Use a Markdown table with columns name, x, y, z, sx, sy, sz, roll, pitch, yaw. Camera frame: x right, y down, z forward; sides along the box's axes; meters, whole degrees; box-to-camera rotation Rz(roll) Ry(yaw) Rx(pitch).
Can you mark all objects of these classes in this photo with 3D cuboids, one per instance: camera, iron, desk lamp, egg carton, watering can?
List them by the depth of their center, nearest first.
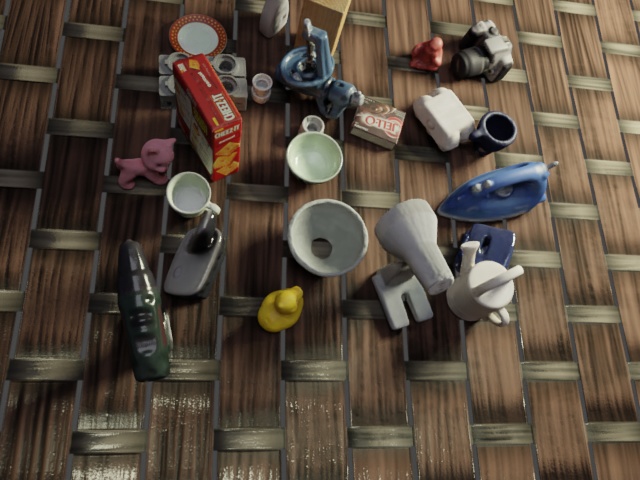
| name | x | y | z | sx | sy | sz | roll | pitch | yaw |
| --- | --- | --- | --- | --- | --- | --- | --- | --- | --- |
| desk lamp | 0.180 | 0.049 | 1.121 | 0.118 | 0.213 | 0.203 | -16 | 74 | -16 |
| watering can | 0.330 | 0.088 | 1.147 | 0.173 | 0.194 | 0.101 | 44 | 68 | 7 |
| iron | 0.394 | -0.115 | 1.263 | 0.259 | 0.141 | 0.118 | -16 | 74 | -16 |
| egg carton | 0.290 | -0.284 | 1.344 | 0.107 | 0.069 | 0.150 | -31 | 78 | -20 |
| camera | 0.392 | -0.466 | 1.415 | 0.137 | 0.100 | 0.143 | -20 | 75 | -17 |

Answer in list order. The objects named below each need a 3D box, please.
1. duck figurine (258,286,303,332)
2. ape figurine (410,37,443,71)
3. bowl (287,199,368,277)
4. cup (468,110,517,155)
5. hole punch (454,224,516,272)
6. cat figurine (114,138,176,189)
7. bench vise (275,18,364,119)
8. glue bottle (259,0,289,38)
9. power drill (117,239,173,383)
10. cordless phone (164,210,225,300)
| name | x | y | z | sx | sy | sz | roll | pitch | yaw |
| --- | --- | --- | --- | --- | --- | --- | --- | --- | --- |
| duck figurine | -0.073 | 0.129 | 1.110 | 0.105 | 0.086 | 0.077 | -41 | 82 | -21 |
| ape figurine | 0.268 | -0.457 | 1.392 | 0.076 | 0.092 | 0.078 | -36 | 80 | -21 |
| bowl | 0.011 | 0.004 | 1.179 | 0.167 | 0.074 | 0.167 | 4 | 69 | -10 |
| cup | 0.386 | -0.236 | 1.331 | 0.118 | 0.095 | 0.091 | -17 | 74 | -16 |
| hole punch | 0.354 | 0.023 | 1.231 | 0.101 | 0.091 | 0.109 | 24 | 67 | -2 |
| cat figurine | -0.346 | -0.161 | 1.145 | 0.128 | 0.117 | 0.067 | -12 | 73 | -15 |
| bench vise | 0.010 | -0.377 | 1.241 | 0.207 | 0.219 | 0.121 | 15 | 68 | -5 |
| glue bottle | -0.099 | -0.544 | 1.306 | 0.037 | 0.173 | 0.078 | 38 | 68 | 5 |
| power drill | -0.305 | 0.136 | 0.994 | 0.076 | 0.208 | 0.229 | -12 | 73 | -15 |
| cordless phone | -0.232 | 0.027 | 1.062 | 0.094 | 0.185 | 0.147 | 16 | 68 | -4 |
